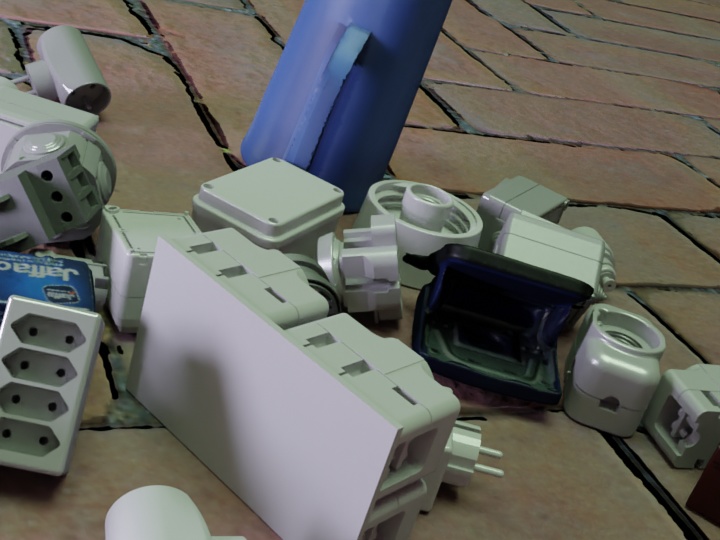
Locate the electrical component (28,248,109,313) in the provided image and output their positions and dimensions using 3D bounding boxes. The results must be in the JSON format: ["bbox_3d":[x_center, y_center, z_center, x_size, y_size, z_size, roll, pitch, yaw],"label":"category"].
[{"bbox_3d":[-0.189,0.009,0.687,0.046,0.040,0.040,7,28,-31],"label":"electrical component"}]

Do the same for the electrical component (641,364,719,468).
[{"bbox_3d":[0.252,0.103,0.760,0.089,0.050,0.055,6,29,-22],"label":"electrical component"}]

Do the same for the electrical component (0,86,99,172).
[{"bbox_3d":[-0.256,-0.094,0.814,0.096,0.061,0.061,18,27,0],"label":"electrical component"}]

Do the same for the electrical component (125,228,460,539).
[{"bbox_3d":[-0.041,0.067,0.591,0.186,0.105,0.060,36,32,31],"label":"electrical component"}]

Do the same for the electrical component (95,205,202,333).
[{"bbox_3d":[-0.139,-0.001,0.718,0.062,0.061,0.096,3,23,-27],"label":"electrical component"}]

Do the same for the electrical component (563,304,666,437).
[{"bbox_3d":[0.183,0.067,0.778,0.054,0.059,0.095,19,27,3],"label":"electrical component"}]

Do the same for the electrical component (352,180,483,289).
[{"bbox_3d":[0.050,-0.036,0.891,0.108,0.060,0.108,14,27,-7],"label":"electrical component"}]

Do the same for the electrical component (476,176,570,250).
[{"bbox_3d":[0.131,-0.039,0.943,0.061,0.061,0.096,29,29,21],"label":"electrical component"}]

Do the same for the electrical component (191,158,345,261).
[{"bbox_3d":[-0.071,-0.037,0.823,0.078,0.057,0.113,28,28,19],"label":"electrical component"}]

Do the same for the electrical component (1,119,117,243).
[{"bbox_3d":[-0.214,-0.061,0.759,0.080,0.080,0.051,11,33,-13],"label":"electrical component"}]

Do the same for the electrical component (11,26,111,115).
[{"bbox_3d":[-0.274,-0.172,0.962,0.079,0.043,0.077,-22,62,-17],"label":"electrical component"}]

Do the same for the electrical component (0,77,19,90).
[{"bbox_3d":[-0.306,-0.129,0.869,0.045,0.045,0.055,24,28,12],"label":"electrical component"}]

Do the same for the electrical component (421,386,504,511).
[{"bbox_3d":[0.048,0.106,0.636,0.077,0.047,0.065,15,26,-3],"label":"electrical component"}]

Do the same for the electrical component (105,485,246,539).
[{"bbox_3d":[-0.074,0.142,0.497,0.079,0.044,0.077,6,29,-22],"label":"electrical component"}]

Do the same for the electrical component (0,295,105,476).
[{"bbox_3d":[-0.168,0.062,0.569,0.047,0.083,0.076,13,-11,-8],"label":"electrical component"}]

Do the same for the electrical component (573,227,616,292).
[{"bbox_3d":[0.205,-0.006,0.951,0.040,0.040,0.078,8,29,-18],"label":"electrical component"}]

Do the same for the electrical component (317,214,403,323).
[{"bbox_3d":[0.000,0.000,0.784,0.057,0.078,0.058,-4,28,3],"label":"electrical component"}]

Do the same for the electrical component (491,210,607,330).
[{"bbox_3d":[0.153,0.000,0.860,0.096,0.061,0.061,18,60,0],"label":"electrical component"}]
